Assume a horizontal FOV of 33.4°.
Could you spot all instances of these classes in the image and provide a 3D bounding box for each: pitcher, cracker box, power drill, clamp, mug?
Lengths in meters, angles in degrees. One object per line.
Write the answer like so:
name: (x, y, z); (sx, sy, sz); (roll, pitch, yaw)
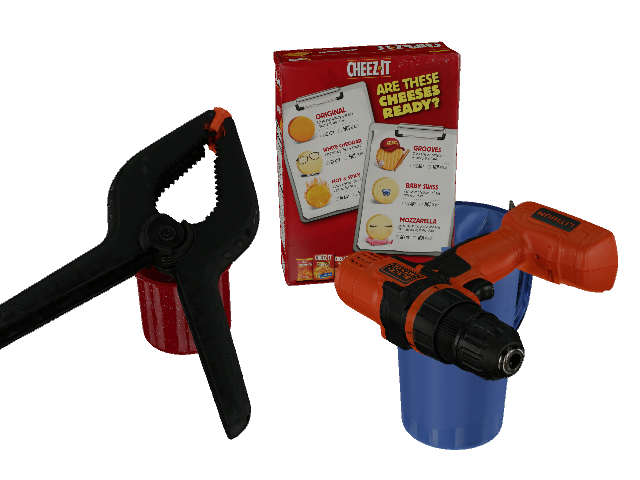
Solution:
pitcher: (0.147, 0.086, 1.108); (0.149, 0.243, 0.145); (2, 22, 8)
cracker box: (0.042, -0.072, 0.997); (0.164, 0.214, 0.072); (-4, 21, -8)
power drill: (0.130, 0.032, 0.792); (0.187, 0.057, 0.185); (-18, 28, -30)
clamp: (-0.086, 0.012, 0.648); (0.164, 0.209, 0.036); (25, -29, 4)
mug: (-0.116, 0.054, 0.954); (0.093, 0.081, 0.117); (-18, 36, -26)
